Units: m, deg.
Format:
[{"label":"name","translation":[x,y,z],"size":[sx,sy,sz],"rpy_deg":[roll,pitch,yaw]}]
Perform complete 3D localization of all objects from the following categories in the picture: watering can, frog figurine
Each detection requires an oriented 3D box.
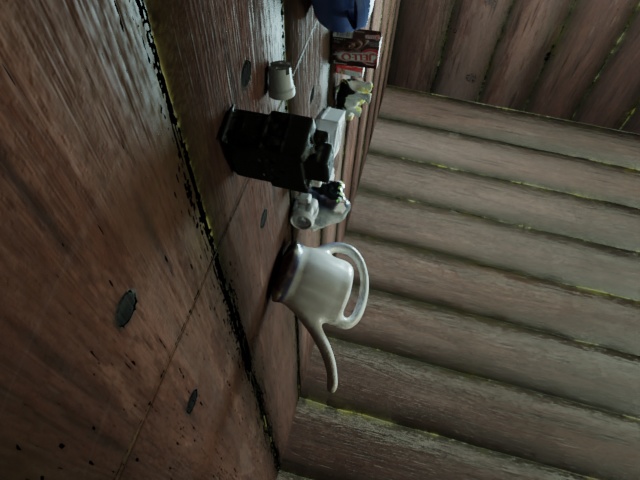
[{"label":"watering can","translation":[-0.007,0.139,1.148],"size":[0.102,0.224,0.356],"rpy_deg":[124,-14,-55]},{"label":"frog figurine","translation":[0.004,-0.066,1.303],"size":[0.139,0.124,0.156],"rpy_deg":[-25,147,-39]}]
